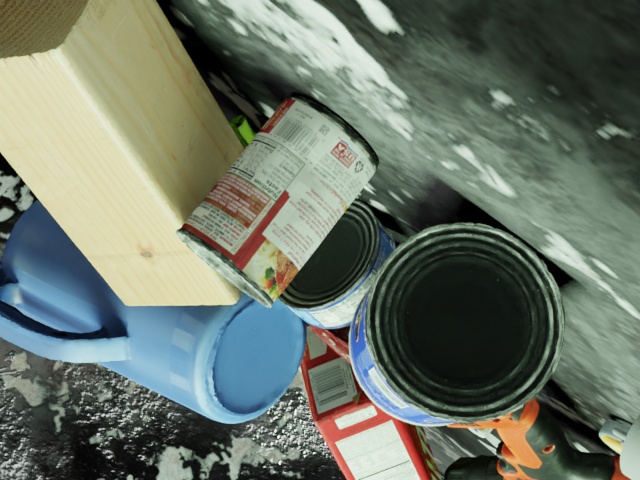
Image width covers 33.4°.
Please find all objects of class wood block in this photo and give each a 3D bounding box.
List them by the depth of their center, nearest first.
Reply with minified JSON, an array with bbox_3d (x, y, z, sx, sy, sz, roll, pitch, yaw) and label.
[{"bbox_3d":[-0.117,-0.058,0.635,0.091,0.090,0.206,-2,138,27],"label":"wood block"}]

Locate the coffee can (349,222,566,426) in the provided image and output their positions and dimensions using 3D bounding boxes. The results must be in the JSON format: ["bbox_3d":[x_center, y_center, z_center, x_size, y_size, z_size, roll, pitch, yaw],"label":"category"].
[{"bbox_3d":[0.071,0.053,0.605,0.103,0.102,0.140,37,171,5],"label":"coffee can"}]

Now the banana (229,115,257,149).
[{"bbox_3d":[-0.062,-0.065,0.768,0.069,0.037,0.198,59,164,-17],"label":"banana"}]

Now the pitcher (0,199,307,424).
[{"bbox_3d":[-0.136,0.052,0.815,0.243,0.149,0.144,21,164,41],"label":"pitcher"}]

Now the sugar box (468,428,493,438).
[{"bbox_3d":[0.121,0.130,0.972,0.093,0.048,0.176,35,169,19],"label":"sugar box"}]

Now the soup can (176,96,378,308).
[{"bbox_3d":[-0.023,-0.022,0.600,0.068,0.102,0.068,37,171,7],"label":"soup can"}]

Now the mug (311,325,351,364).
[{"bbox_3d":[0.045,0.051,0.764,0.117,0.081,0.093,35,170,21],"label":"mug"}]

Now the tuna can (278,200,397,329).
[{"bbox_3d":[0.010,0.016,0.717,0.086,0.086,0.033,29,169,46],"label":"tuna can"}]

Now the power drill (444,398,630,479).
[{"bbox_3d":[0.142,0.160,0.844,0.185,0.057,0.187,-10,138,41],"label":"power drill"}]

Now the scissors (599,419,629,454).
[{"bbox_3d":[0.278,0.184,0.718,0.202,0.016,0.096,32,169,35],"label":"scissors"}]

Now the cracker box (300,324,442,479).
[{"bbox_3d":[0.043,0.144,0.934,0.164,0.072,0.213,-106,-7,-47],"label":"cracker box"}]
